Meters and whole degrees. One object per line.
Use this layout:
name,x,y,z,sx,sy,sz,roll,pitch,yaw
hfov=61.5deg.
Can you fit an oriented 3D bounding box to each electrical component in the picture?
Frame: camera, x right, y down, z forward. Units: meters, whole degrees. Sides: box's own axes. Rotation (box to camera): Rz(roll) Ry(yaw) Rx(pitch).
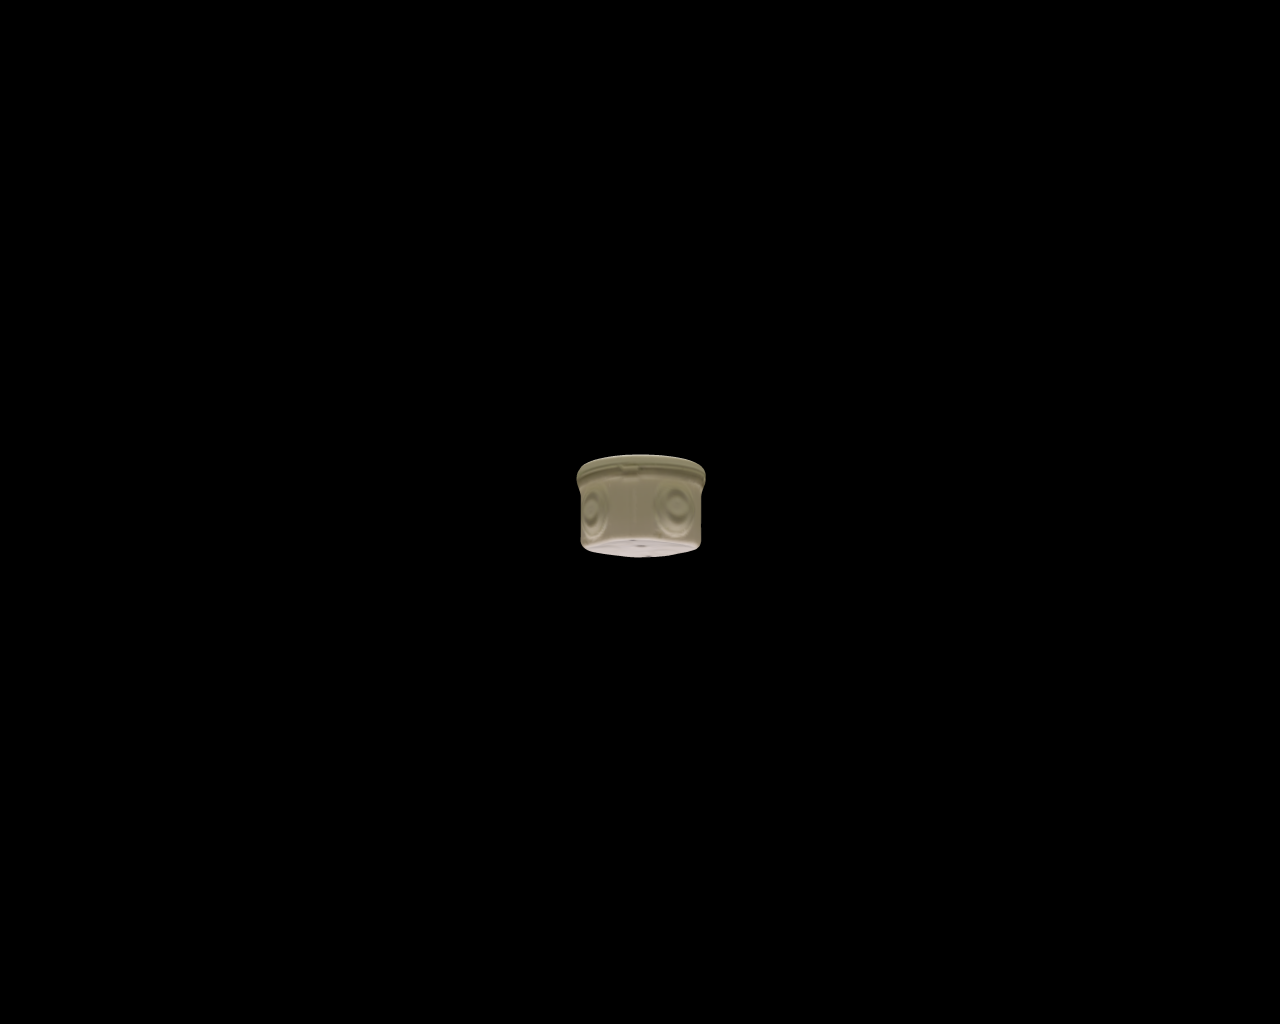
electrical component,0.001,-0.003,0.650,0.080,0.051,0.080,0,-11,0
